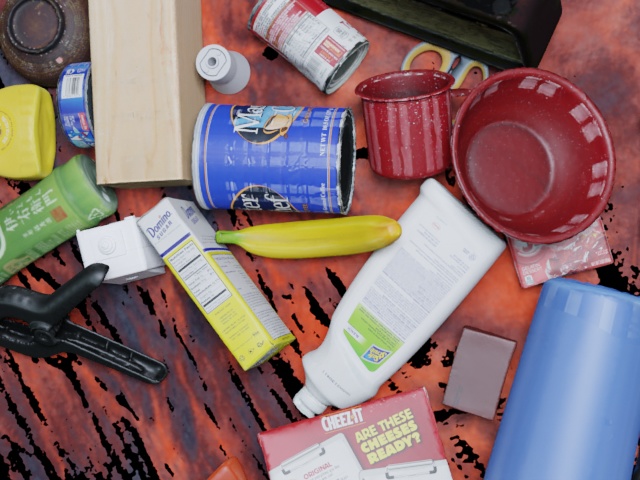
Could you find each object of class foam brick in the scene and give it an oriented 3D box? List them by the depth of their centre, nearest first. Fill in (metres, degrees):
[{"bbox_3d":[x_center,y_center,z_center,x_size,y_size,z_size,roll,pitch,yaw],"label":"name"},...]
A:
[{"bbox_3d":[0.150,0.124,1.009,0.053,0.051,0.078,17,92,11],"label":"foam brick"}]

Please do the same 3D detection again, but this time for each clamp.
[{"bbox_3d":[-0.260,0.090,1.068,0.210,0.036,0.164,-5,132,27],"label":"clamp"}]

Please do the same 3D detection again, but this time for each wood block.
[{"bbox_3d":[-0.168,-0.157,1.049,0.090,0.090,0.206,-3,89,11],"label":"wood block"}]

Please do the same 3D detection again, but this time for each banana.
[{"bbox_3d":[-0.001,-0.001,1.017,0.198,0.069,0.037,-5,95,30],"label":"banana"}]

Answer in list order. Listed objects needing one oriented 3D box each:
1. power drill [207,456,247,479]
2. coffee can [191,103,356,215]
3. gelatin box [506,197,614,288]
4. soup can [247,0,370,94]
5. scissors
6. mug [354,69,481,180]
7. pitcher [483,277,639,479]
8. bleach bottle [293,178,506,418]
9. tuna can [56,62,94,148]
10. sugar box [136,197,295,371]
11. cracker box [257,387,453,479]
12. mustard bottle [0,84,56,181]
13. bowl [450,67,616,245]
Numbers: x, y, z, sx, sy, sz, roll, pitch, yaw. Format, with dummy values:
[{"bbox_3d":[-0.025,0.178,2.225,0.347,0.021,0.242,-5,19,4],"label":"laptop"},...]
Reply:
[{"bbox_3d":[-0.048,0.303,1.039,0.184,0.057,0.188,-44,81,-1],"label":"power drill"},{"bbox_3d":[-0.041,-0.078,1.019,0.140,0.102,0.103,3,90,10],"label":"coffee can"},{"bbox_3d":[0.223,-0.001,1.007,0.089,0.030,0.073,-17,86,9],"label":"gelatin box"},{"bbox_3d":[-0.011,-0.198,1.033,0.102,0.068,0.068,41,96,7],"label":"soup can"},{"bbox_3d":[0.148,-0.209,1.030,0.096,0.016,0.202,24,93,10],"label":"scissors"},{"bbox_3d":[0.094,-0.109,0.997,0.117,0.093,0.081,-9,114,-2],"label":"mug"},{"bbox_3d":[0.236,0.164,0.964,0.145,0.149,0.243,14,89,25],"label":"pitcher"},{"bbox_3d":[0.060,0.066,1.021,0.102,0.068,0.251,43,99,8],"label":"bleach bottle"},{"bbox_3d":[-0.229,-0.134,1.062,0.034,0.086,0.086,-3,89,12],"label":"tuna can"},{"bbox_3d":[-0.100,0.041,1.034,0.048,0.093,0.176,-41,82,7],"label":"sugar box"},{"bbox_3d":[0.048,0.262,0.982,0.164,0.072,0.214,-15,75,-7],"label":"cracker box"},{"bbox_3d":[-0.372,-0.106,1.102,0.192,0.058,0.096,-2,88,11],"label":"mustard bottle"},{"bbox_3d":[0.184,-0.072,0.968,0.162,0.055,0.162,3,80,-16],"label":"bowl"}]
